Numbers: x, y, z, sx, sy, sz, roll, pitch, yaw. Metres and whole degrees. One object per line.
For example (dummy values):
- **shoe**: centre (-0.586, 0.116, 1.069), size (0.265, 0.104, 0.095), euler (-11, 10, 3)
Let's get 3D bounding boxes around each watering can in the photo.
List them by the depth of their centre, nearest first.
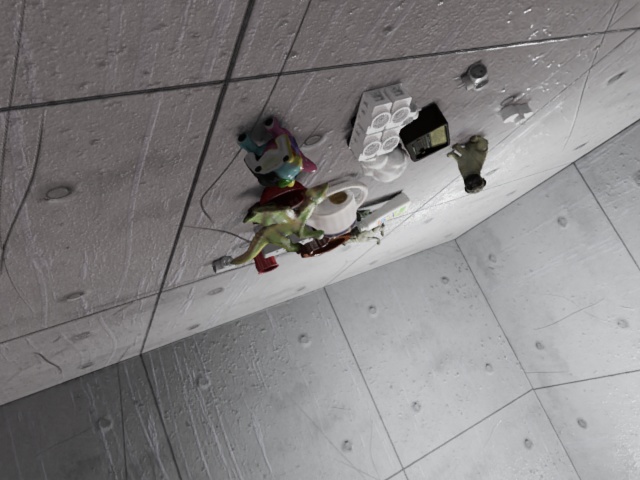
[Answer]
- **watering can**: centre (0.005, -0.087, 1.732), size (0.348, 0.106, 0.219), euler (-24, 146, -5)

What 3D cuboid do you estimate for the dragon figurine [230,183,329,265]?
- **dragon figurine**: centre (-0.141, -0.046, 1.518), size (0.409, 0.125, 0.239), euler (-28, 148, 9)

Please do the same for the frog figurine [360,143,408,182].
- **frog figurine**: centre (0.185, -0.229, 1.518), size (0.137, 0.122, 0.160), euler (-9, -175, 23)
